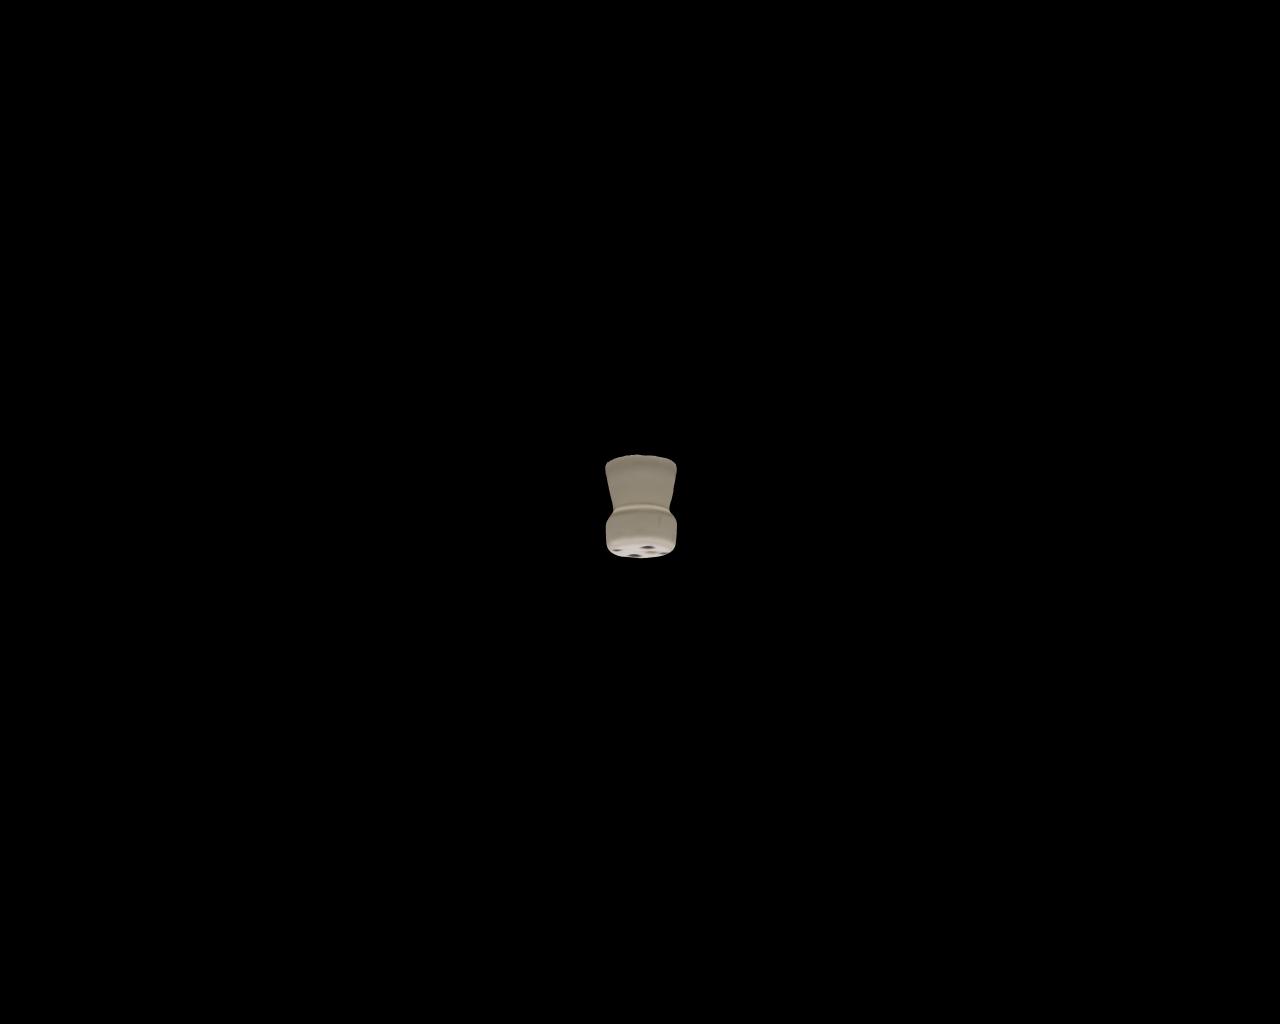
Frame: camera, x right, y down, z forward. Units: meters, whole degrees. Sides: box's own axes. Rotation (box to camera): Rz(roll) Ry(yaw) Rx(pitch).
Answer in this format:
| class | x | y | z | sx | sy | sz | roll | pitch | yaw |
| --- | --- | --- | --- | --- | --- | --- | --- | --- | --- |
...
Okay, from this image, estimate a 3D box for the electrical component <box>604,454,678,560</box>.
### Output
| class | x | y | z | sx | sy | sz | roll | pitch | yaw |
| --- | --- | --- | --- | --- | --- | --- | --- | --- | --- |
| electrical component | 0.001 | -0.003 | 0.650 | 0.045 | 0.055 | 0.045 | 0 | -16 | 0 |
